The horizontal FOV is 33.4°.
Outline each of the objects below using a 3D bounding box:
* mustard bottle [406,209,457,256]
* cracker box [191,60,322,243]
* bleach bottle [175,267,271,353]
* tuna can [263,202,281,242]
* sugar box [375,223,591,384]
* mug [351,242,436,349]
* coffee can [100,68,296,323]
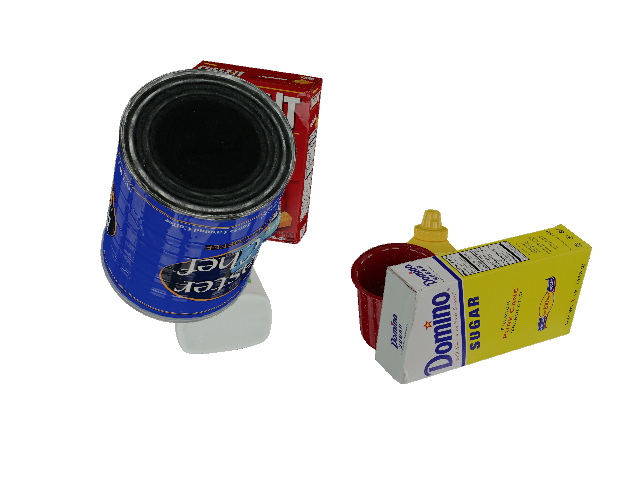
[{"bbox_3d":[0.129,0.057,1.298,0.096,0.192,0.058,0,14,-12],"label":"mustard bottle"},{"bbox_3d":[-0.093,-0.112,1.383,0.164,0.214,0.072,10,23,7],"label":"cracker box"},{"bbox_3d":[-0.130,0.033,1.179,0.102,0.068,0.251,-6,26,-16],"label":"bleach bottle"},{"bbox_3d":[-0.077,-0.029,0.934,0.086,0.034,0.086,0,39,0],"label":"tuna can"},{"bbox_3d":[0.132,0.050,0.861,0.175,0.093,0.048,-15,37,-29],"label":"sugar box"},{"bbox_3d":[0.085,0.068,1.079,0.093,0.081,0.117,-22,41,-21],"label":"mug"},{"bbox_3d":[-0.080,-0.023,0.664,0.102,0.103,0.140,0,-29,-16],"label":"coffee can"}]
